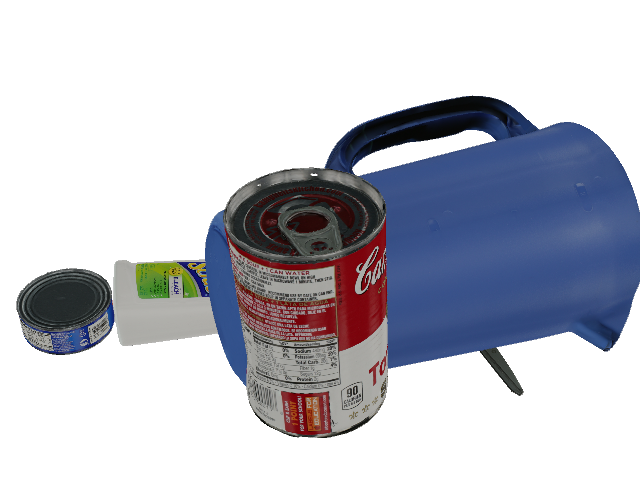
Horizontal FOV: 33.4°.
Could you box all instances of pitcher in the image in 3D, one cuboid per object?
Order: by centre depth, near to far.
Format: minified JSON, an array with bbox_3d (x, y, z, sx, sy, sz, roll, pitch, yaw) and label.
[{"bbox_3d":[0.056,0.003,0.649,0.242,0.145,0.149,-12,20,-18],"label":"pitcher"}]

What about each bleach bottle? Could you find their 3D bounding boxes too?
[{"bbox_3d":[-0.099,0.057,1.180,0.250,0.068,0.102,-6,36,-6],"label":"bleach bottle"}]

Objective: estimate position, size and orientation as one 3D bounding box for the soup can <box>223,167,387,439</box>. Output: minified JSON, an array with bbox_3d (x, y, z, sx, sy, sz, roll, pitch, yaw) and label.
[{"bbox_3d":[-0.004,0.029,0.470,0.068,0.102,0.068,-2,35,2],"label":"soup can"}]

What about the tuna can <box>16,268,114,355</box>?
[{"bbox_3d":[-0.233,0.065,0.979,0.086,0.034,0.086,0,37,0],"label":"tuna can"}]

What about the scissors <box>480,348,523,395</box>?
[{"bbox_3d":[0.116,0.072,1.013,0.096,0.016,0.202,-6,45,-8],"label":"scissors"}]
